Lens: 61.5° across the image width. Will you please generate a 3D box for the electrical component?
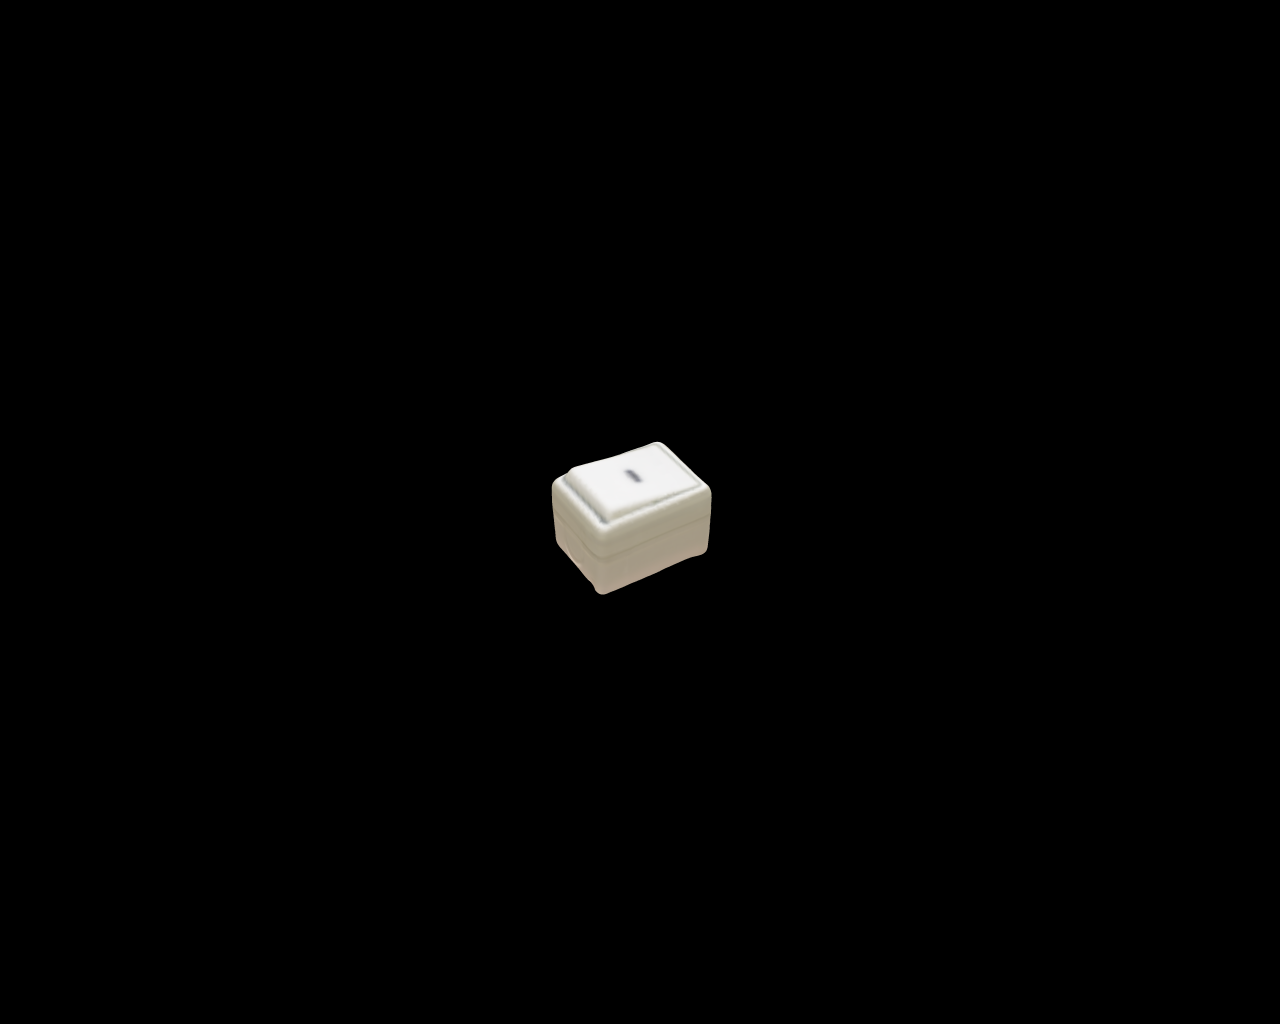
[{"bbox_3d":[0.001,-0.003,0.650,0.096,0.061,0.062,-22,45,-23],"label":"electrical component"}]
